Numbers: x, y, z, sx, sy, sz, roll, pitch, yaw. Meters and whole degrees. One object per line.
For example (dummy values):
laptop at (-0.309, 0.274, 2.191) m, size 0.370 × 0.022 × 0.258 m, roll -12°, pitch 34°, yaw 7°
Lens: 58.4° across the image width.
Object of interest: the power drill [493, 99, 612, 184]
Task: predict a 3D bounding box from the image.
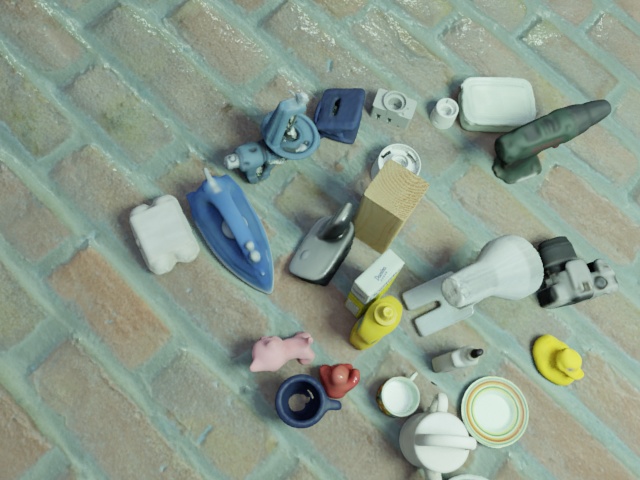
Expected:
power drill at (0.451, -0.199, 1.177) m, size 0.230 × 0.208 × 0.075 m, roll -21°, pitch 75°, yaw -11°

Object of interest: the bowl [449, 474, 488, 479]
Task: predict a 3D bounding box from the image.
bowl at (0.257, 0.501, 1.008) m, size 0.167 × 0.075 × 0.167 m, roll 2°, pitch 72°, yaw -5°

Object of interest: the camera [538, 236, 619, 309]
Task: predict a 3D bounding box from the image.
camera at (0.511, 0.058, 1.158) m, size 0.143 × 0.101 × 0.137 m, roll -12°, pitch 74°, yaw -9°

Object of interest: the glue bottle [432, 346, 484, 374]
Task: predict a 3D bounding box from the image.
glue bottle at (0.262, 0.215, 1.047) m, size 0.078 × 0.173 × 0.037 m, roll -14°, pitch 74°, yaw -9°

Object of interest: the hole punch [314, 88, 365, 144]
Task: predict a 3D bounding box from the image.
hole punch at (0.040, -0.271, 1.224) m, size 0.101 × 0.091 × 0.109 m, roll 14°, pitch 72°, yaw -1°

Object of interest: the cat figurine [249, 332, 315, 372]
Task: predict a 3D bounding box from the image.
cat figurine at (-0.071, 0.202, 1.050) m, size 0.128 × 0.118 × 0.067 m, roll -14°, pitch 74°, yaw -9°

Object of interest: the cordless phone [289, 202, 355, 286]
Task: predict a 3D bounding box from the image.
cordless phone at (0.010, 0.004, 1.085) m, size 0.094 × 0.185 × 0.148 m, roll 28°, pitch 72°, yaw 4°

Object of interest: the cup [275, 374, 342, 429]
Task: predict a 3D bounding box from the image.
cup at (-0.023, 0.294, 1.037) m, size 0.118 × 0.095 × 0.092 m, roll 6°, pitch 72°, yaw -3°

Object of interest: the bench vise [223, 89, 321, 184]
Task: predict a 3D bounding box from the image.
bench vise at (-0.083, -0.194, 1.121) m, size 0.121 × 0.219 × 0.208 m, roll 43°, pitch 74°, yaw 9°

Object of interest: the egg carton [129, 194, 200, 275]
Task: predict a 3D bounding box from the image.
egg carton at (-0.307, -0.011, 1.121) m, size 0.107 × 0.069 × 0.150 m, roll -26°, pitch 76°, yaw -12°

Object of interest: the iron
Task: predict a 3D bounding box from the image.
iron at (-0.159, -0.019, 1.100) m, size 0.119 × 0.141 × 0.258 m, roll -31°, pitch 77°, yaw -13°

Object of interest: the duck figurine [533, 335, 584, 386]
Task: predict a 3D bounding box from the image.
duck figurine at (0.467, 0.229, 1.107) m, size 0.077 × 0.086 × 0.104 m, roll -29°, pitch 77°, yaw -13°

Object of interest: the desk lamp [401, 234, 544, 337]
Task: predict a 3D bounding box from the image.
desk lamp at (0.282, 0.089, 1.068) m, size 0.203 × 0.213 × 0.118 m, roll -23°, pitch 76°, yaw -12°

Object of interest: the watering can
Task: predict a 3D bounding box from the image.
watering can at (0.207, 0.356, 0.986) m, size 0.101 × 0.194 × 0.173 m, roll -13°, pitch 74°, yaw -9°

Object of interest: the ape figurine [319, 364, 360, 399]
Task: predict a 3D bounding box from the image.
ape figurine at (0.035, 0.253, 1.057) m, size 0.078 × 0.092 × 0.076 m, roll 28°, pitch 72°, yaw 4°
